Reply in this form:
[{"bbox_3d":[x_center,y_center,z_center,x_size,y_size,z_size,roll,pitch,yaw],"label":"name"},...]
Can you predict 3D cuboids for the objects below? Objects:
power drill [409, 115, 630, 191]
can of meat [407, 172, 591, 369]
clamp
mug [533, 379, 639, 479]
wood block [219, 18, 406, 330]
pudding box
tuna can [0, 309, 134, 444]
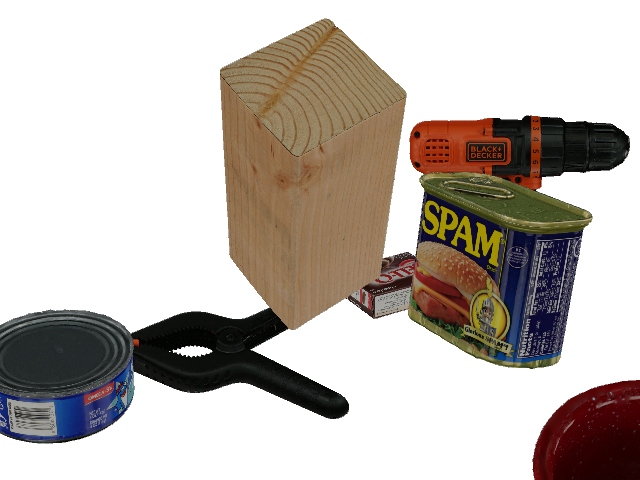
[{"bbox_3d":[0.170,-0.015,0.927,0.184,0.188,0.057,2,13,11],"label":"power drill"},{"bbox_3d":[0.095,0.015,0.592,0.057,0.084,0.102,-4,20,-31],"label":"can of meat"},{"bbox_3d":[-0.076,0.107,0.972,0.209,0.036,0.164,-4,36,-13],"label":"clamp"},{"bbox_3d":[0.129,0.111,0.370,0.117,0.081,0.093,5,37,8],"label":"mug"},{"bbox_3d":[-0.009,-0.040,0.758,0.090,0.090,0.206,-30,-29,-21],"label":"wood block"},{"bbox_3d":[0.092,0.056,1.367,0.113,0.039,0.090,-16,26,-25],"label":"pudding box"},{"bbox_3d":[-0.145,0.074,0.586,0.086,0.034,0.086,2,27,-1],"label":"tuna can"}]
